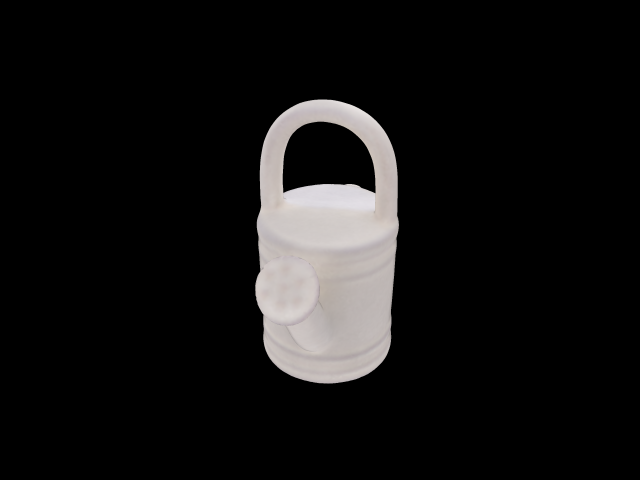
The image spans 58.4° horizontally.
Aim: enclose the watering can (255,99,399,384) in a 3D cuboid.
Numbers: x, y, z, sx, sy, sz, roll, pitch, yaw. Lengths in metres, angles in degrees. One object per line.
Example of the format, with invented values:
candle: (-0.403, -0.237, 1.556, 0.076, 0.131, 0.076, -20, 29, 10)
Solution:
watering can: (0.006, 0.002, 0.400, 0.101, 0.194, 0.172, -3, 31, -5)
